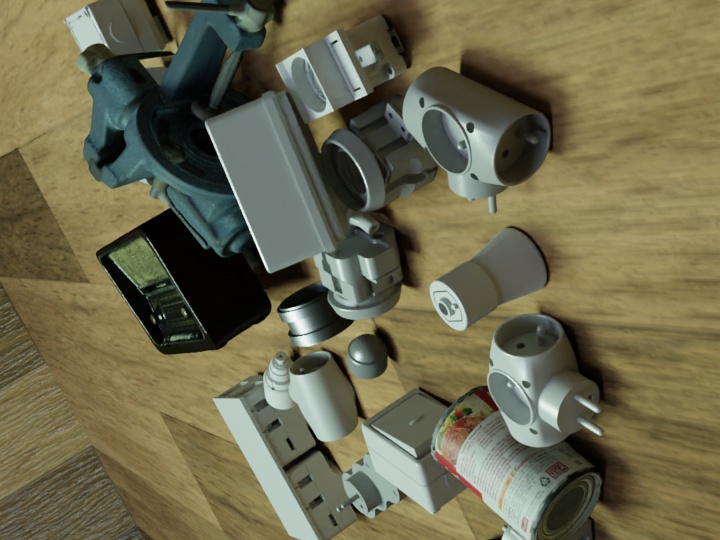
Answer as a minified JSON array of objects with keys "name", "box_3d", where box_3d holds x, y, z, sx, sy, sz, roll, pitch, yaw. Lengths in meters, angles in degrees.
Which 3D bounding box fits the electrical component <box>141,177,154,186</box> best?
[{"name":"electrical component","box_3d":[-0.210,-0.119,1.082,0.057,0.058,0.078,21,136,50]}]

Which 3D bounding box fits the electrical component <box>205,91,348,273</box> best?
[{"name":"electrical component","box_3d":[-0.054,-0.062,0.728,0.108,0.056,0.108,-86,-26,-82]}]

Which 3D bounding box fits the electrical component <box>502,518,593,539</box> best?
[{"name":"electrical component","box_3d":[0.132,0.206,0.804,0.076,0.047,0.083,33,146,45]}]

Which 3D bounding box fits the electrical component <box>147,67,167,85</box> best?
[{"name":"electrical component","box_3d":[-0.168,-0.122,0.999,0.074,0.052,0.138,15,132,58]}]

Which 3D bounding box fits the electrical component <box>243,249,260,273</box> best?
[{"name":"electrical component","box_3d":[-0.133,-0.021,1.065,0.078,0.040,0.040,54,156,11]}]

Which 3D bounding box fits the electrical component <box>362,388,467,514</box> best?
[{"name":"electrical component","box_3d":[0.047,0.139,0.873,0.096,0.062,0.061,27,141,50]}]

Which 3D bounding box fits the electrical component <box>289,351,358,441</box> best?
[{"name":"electrical component","box_3d":[-0.044,0.118,1.048,0.079,0.044,0.077,17,132,57]}]

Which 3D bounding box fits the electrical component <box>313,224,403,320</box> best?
[{"name":"electrical component","box_3d":[0.000,0.000,0.808,0.078,0.058,0.057,27,139,50]}]

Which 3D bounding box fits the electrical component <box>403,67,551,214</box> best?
[{"name":"electrical component","box_3d":[0.067,-0.067,0.612,0.077,0.044,0.079,36,148,42]}]

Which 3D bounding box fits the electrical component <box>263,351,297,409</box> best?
[{"name":"electrical component","box_3d":[-0.081,0.112,1.120,0.040,0.040,0.078,45,153,30]}]

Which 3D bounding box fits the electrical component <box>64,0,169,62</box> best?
[{"name":"electrical component","box_3d":[-0.224,-0.217,0.987,0.096,0.061,0.061,7,124,61]}]

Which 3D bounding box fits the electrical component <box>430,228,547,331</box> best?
[{"name":"electrical component","box_3d":[0.076,0.008,0.657,0.044,0.065,0.044,45,154,30]}]

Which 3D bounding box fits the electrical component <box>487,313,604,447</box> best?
[{"name":"electrical component","box_3d":[0.122,0.077,0.674,0.079,0.044,0.077,32,145,47]}]

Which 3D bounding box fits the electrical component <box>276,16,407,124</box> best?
[{"name":"electrical component","box_3d":[-0.010,-0.126,0.669,0.081,0.064,0.042,-6,112,64]}]

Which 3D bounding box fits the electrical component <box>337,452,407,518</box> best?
[{"name":"electrical component","box_3d":[0.010,0.203,1.008,0.052,0.074,0.138,55,156,10]}]

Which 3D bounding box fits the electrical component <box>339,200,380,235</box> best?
[{"name":"electrical component","box_3d":[-0.010,-0.047,0.799,0.061,0.035,0.035,41,151,31]}]

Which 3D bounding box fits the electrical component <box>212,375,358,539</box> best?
[{"name":"electrical component","box_3d":[-0.082,0.209,1.212,0.186,0.060,0.105,62,156,-6]}]

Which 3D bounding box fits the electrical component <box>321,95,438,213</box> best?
[{"name":"electrical component","box_3d":[0.012,-0.073,0.697,0.058,0.057,0.078,51,155,19]}]
